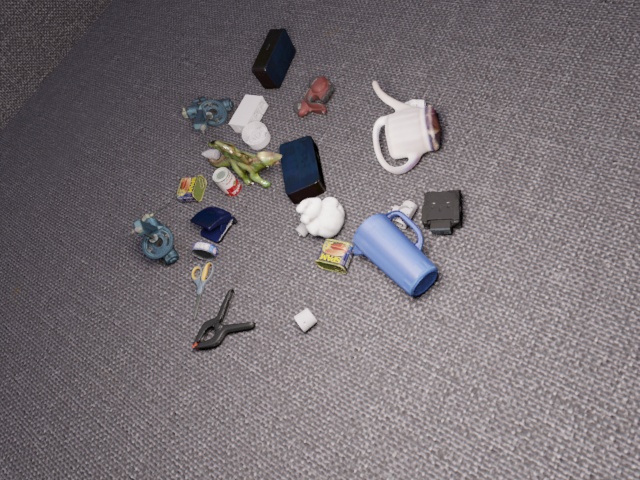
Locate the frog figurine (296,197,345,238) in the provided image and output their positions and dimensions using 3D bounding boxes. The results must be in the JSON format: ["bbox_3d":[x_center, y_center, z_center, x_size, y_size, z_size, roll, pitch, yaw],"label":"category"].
[{"bbox_3d":[0.005,-0.081,1.611,0.138,0.156,0.124,-47,56,-7],"label":"frog figurine"}]

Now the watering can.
[{"bbox_3d":[0.276,-0.388,1.689,0.223,0.103,0.352,-10,76,20],"label":"watering can"}]

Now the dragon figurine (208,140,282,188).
[{"bbox_3d":[-0.301,-0.297,1.833,0.411,0.239,0.124,12,73,27],"label":"dragon figurine"}]
